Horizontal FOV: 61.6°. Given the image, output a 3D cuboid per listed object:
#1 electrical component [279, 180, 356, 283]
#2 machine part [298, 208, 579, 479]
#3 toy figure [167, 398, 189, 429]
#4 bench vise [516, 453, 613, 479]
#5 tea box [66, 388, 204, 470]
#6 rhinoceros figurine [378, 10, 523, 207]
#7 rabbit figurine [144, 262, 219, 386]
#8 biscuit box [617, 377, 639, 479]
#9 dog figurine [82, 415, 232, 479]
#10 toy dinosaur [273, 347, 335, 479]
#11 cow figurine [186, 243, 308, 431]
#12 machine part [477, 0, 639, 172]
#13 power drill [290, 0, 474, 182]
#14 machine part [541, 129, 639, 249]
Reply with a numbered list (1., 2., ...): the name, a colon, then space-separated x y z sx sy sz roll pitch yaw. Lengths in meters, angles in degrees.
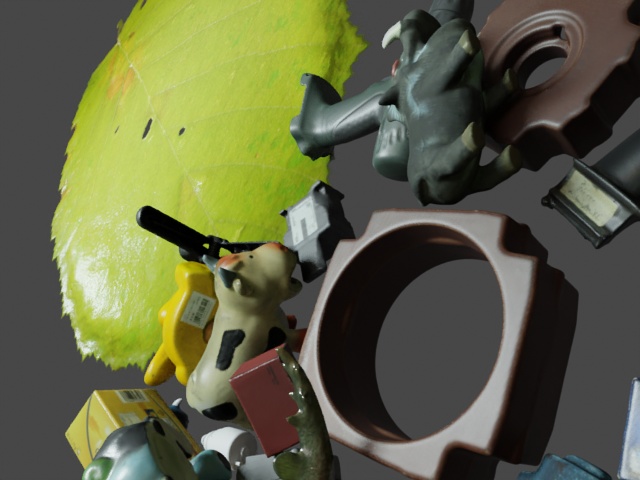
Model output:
1. electrical component: -0.001 -0.002 0.607 0.075 0.047 0.119 -39 45 25
2. machine part: 0.088 0.080 0.437 0.201 0.087 0.201 5 73 48
3. toy figure: -0.233 0.245 0.705 0.154 0.058 0.064 -20 93 37
4. bench vise: 0.129 0.233 0.261 0.223 0.128 0.241 -48 19 -13
5. tea box: -0.187 0.244 0.585 0.170 0.098 0.068 40 98 32
6. rhinoceros figurine: 0.105 -0.119 0.463 0.112 0.073 0.190 -27 57 46
7. rabbit figurine: -0.148 0.110 0.671 0.173 0.122 0.162 14 88 64
8. biscuit box: 0.259 0.119 0.251 0.203 0.059 0.063 2 70 47
9. dog figurine: -0.163 0.267 0.424 0.219 0.191 0.109 -45 45 -8
10. toy dinosaur: -0.050 0.315 0.341 0.105 0.198 0.471 -17 51 63
11. cow figurine: -0.078 0.093 0.557 0.086 0.127 0.194 30 97 59
12. machine part: 0.198 -0.151 0.477 0.179 0.056 0.179 -24 52 35
13. power drill: 0.070 -0.173 0.618 0.207 0.086 0.232 0 71 39
14. machine part: 0.238 -0.060 0.398 0.139 0.039 0.084 -49 33 17
